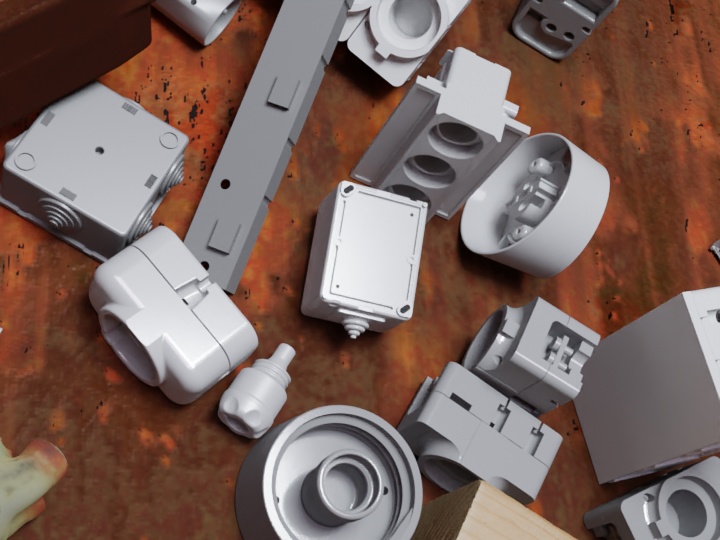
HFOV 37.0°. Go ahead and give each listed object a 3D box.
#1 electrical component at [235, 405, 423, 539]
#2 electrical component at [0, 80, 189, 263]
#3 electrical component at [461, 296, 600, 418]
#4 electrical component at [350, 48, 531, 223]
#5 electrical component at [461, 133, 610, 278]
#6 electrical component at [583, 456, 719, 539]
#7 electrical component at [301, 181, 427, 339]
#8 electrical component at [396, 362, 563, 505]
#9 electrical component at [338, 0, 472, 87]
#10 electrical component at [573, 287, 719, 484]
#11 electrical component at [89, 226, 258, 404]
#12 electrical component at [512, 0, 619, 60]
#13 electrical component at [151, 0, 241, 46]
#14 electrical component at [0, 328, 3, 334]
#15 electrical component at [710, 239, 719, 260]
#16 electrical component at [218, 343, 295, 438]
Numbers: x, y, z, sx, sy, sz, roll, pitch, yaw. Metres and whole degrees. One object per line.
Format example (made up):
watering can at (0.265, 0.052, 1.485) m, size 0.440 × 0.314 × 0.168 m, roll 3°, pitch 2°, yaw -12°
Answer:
electrical component at (-0.015, 0.132, 0.640) m, size 0.108 × 0.060 × 0.108 m, roll 8°, pitch 66°, yaw -18°
electrical component at (-0.165, -0.064, 0.670) m, size 0.100 × 0.048 × 0.099 m, roll 31°, pitch 61°, yaw -7°
electrical component at (0.103, 0.060, 0.698) m, size 0.056 × 0.089 × 0.050 m, roll 32°, pitch 61°, yaw -6°
electrical component at (0.053, -0.088, 0.721) m, size 0.079 × 0.121 × 0.063 m, roll 23°, pitch 60°, yaw -11°
electrical component at (0.123, -0.045, 0.747) m, size 0.064 × 0.099 × 0.099 m, roll 27°, pitch 62°, yaw -16°
electrical component at (0.206, 0.164, 0.713) m, size 0.089 × 0.055 × 0.050 m, roll -18°, pitch 76°, yaw -26°
electrical component at (0.000, 0.000, 0.704) m, size 0.062 × 0.061 × 0.096 m, roll 14°, pitch 73°, yaw -15°
electrical component at (0.073, 0.111, 0.688) m, size 0.089 × 0.050 × 0.055 m, roll 35°, pitch 61°, yaw -5°
electrical component at (0.000, -0.212, 0.761) m, size 0.150 × 0.089 × 0.061 m, roll 39°, pitch 20°, yaw -2°
electrical component at (0.205, 0.076, 0.695) m, size 0.062 × 0.150 × 0.089 m, roll -8°, pitch 72°, yaw -22°
electrical component at (-0.116, 0.030, 0.647) m, size 0.059 × 0.053 × 0.095 m, roll -38°, pitch 86°, yaw -29°
electrical component at (0.166, -0.217, 0.832) m, size 0.054 × 0.095 × 0.059 m, roll 30°, pitch 62°, yaw -7°
electrical component at (-0.116, -0.208, 0.751) m, size 0.077 × 0.043 × 0.079 m, roll 38°, pitch 61°, yaw -3°
electrical component at (-0.232, 0.038, 0.609) m, size 0.046 × 0.040 × 0.040 m, roll 30°, pitch 61°, yaw -13°
electrical component at (0.328, -0.020, 0.812) m, size 0.061 × 0.096 × 0.061 m, roll -25°, pitch 79°, yaw -28°
electrical component at (-0.060, 0.071, 0.663) m, size 0.035 × 0.035 × 0.061 m, roll 36°, pitch 58°, yaw -4°
